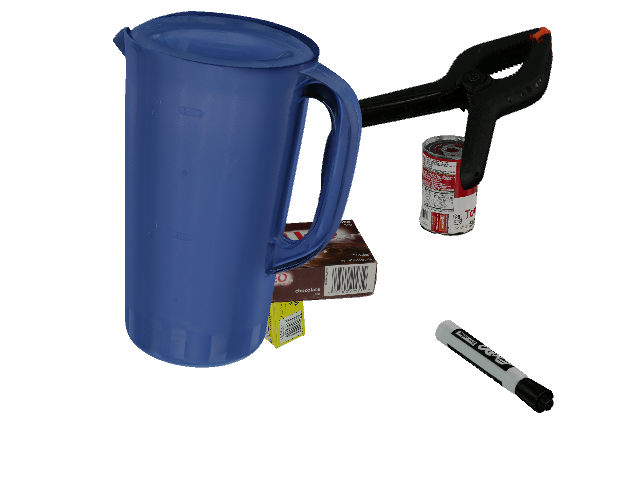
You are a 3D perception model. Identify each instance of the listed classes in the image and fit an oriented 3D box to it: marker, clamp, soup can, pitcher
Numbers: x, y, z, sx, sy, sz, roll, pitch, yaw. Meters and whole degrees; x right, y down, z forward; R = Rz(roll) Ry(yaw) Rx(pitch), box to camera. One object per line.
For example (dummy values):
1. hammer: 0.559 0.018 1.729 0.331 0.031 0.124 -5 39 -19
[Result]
1. marker: 0.131 0.095 0.805 0.020 0.020 0.121 0 23 -35
2. clamp: 0.144 -0.126 0.963 0.209 0.036 0.165 -32 45 -18
3. soup can: 0.152 -0.065 1.260 0.068 0.102 0.068 0 26 0
4. pitcher: -0.071 -0.032 0.765 0.144 0.243 0.149 -4 28 -23

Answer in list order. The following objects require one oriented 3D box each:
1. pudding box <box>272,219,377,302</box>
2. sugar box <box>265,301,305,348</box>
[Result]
1. pudding box: -0.015 0.017 0.947 0.113 0.039 0.090 -2 27 -13
2. sugar box: -0.085 0.033 1.164 0.048 0.093 0.176 -23 41 -27
